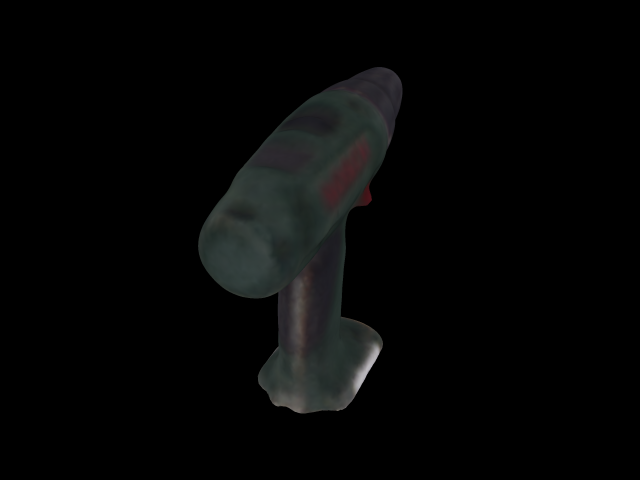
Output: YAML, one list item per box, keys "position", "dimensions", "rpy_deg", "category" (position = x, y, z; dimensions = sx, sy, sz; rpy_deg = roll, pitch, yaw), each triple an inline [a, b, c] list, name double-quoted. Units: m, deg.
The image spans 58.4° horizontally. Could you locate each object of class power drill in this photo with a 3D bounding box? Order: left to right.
- position: [0.004, 0.001, 0.400]
  dimensions: [0.075, 0.208, 0.230]
  rpy_deg: [11, 29, 21]
  category: "power drill"
